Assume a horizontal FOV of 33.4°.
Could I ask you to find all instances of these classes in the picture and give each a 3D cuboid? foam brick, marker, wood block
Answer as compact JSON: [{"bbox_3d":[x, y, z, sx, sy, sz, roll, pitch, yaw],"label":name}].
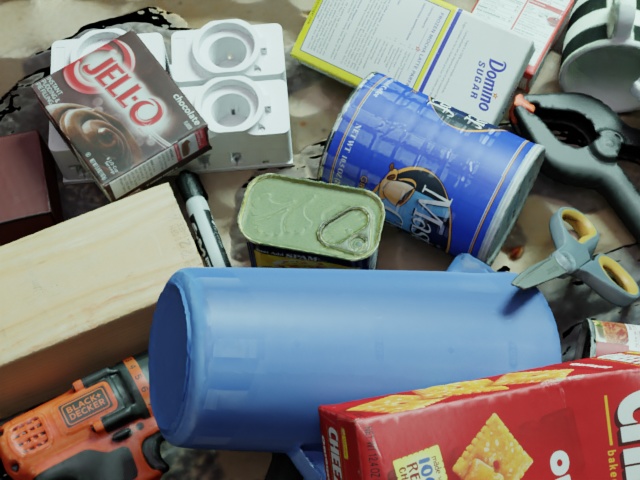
[{"bbox_3d":[-0.233,-0.037,0.831,0.051,0.053,0.078,-13,64,-4],"label":"foam brick"},{"bbox_3d":[-0.087,-0.004,0.829,0.020,0.020,0.121,-19,65,-7],"label":"marker"},{"bbox_3d":[-0.184,0.050,0.768,0.206,0.091,0.090,-22,65,-8],"label":"wood block"}]

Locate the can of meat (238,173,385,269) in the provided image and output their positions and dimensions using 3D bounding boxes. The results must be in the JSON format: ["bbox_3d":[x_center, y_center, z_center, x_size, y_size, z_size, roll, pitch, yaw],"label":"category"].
[{"bbox_3d":[-0.005,0.001,0.789,0.102,0.084,0.057,10,65,7],"label":"can of meat"}]

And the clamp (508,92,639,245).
[{"bbox_3d":[0.224,-0.058,0.836,0.171,0.039,0.120,20,62,8],"label":"clamp"}]

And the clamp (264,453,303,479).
[{"bbox_3d":[0.009,0.138,0.737,0.164,0.036,0.210,7,51,-23],"label":"clamp"}]

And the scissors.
[{"bbox_3d":[0.182,0.028,0.741,0.096,0.201,0.016,45,117,0],"label":"scissors"}]

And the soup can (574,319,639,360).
[{"bbox_3d":[0.233,0.095,0.746,0.102,0.068,0.068,8,65,5],"label":"soup can"}]

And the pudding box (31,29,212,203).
[{"bbox_3d":[-0.147,-0.092,0.793,0.090,0.039,0.113,-33,68,-13],"label":"pudding box"}]

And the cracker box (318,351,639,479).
[{"bbox_3d":[0.116,0.160,0.610,0.213,0.072,0.164,-7,91,-18],"label":"cracker box"}]

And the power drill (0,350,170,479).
[{"bbox_3d":[-0.106,0.166,0.731,0.184,0.057,0.188,-26,65,-14],"label":"power drill"}]

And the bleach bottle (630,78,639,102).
[{"bbox_3d":[0.313,-0.022,0.782,0.102,0.068,0.251,-33,76,-15],"label":"bleach bottle"}]

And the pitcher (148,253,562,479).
[{"bbox_3d":[0.021,0.088,0.674,0.242,0.145,0.149,5,19,-23],"label":"pitcher"}]

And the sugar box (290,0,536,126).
[{"bbox_3d":[0.075,-0.152,0.865,0.176,0.048,0.093,28,95,11],"label":"sugar box"}]

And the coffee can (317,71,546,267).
[{"bbox_3d":[0.083,-0.052,0.801,0.140,0.103,0.102,27,68,14],"label":"coffee can"}]

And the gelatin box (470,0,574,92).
[{"bbox_3d":[0.162,-0.177,0.898,0.073,0.030,0.089,25,68,14],"label":"gelatin box"}]
